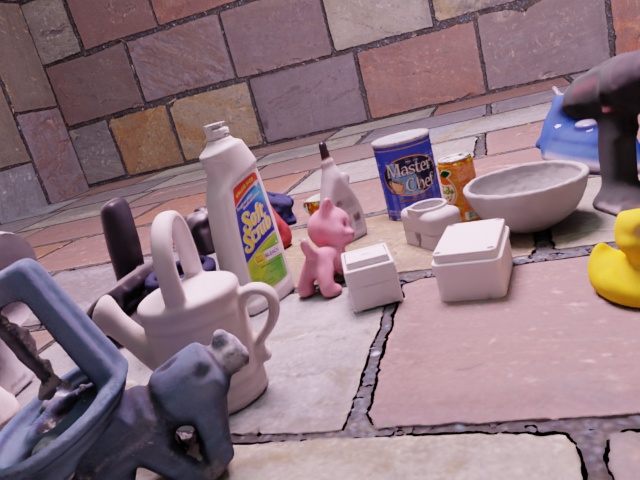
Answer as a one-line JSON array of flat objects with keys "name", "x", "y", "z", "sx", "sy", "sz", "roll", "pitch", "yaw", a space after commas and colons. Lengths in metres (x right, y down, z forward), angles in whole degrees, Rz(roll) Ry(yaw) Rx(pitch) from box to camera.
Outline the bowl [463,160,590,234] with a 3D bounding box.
[{"name": "bowl", "x": 0.290, "y": -0.054, "z": 0.800, "sx": 0.167, "sy": 0.075, "sz": 0.167, "roll": -14, "pitch": 16, "yaw": 4}]

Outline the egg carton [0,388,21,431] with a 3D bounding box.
[{"name": "egg carton", "x": -0.386, "y": 0.199, "z": 0.574, "sx": 0.107, "sy": 0.069, "sz": 0.151, "roll": 1, "pitch": 22, "yaw": 44}]

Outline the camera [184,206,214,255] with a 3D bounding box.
[{"name": "camera", "x": -0.188, "y": -0.039, "z": 1.147, "sx": 0.143, "sy": 0.101, "sz": 0.136, "roll": -27, "pitch": 19, "yaw": -35}]

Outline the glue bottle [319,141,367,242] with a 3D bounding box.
[{"name": "glue bottle", "x": 0.026, "y": -0.079, "z": 0.952, "sx": 0.078, "sy": 0.173, "sz": 0.037, "roll": -26, "pitch": 19, "yaw": -32}]

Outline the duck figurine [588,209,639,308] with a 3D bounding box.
[{"name": "duck figurine", "x": 0.303, "y": 0.011, "z": 0.546, "sx": 0.078, "sy": 0.086, "sz": 0.104, "roll": -21, "pitch": 17, "yaw": -19}]

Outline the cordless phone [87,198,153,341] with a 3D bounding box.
[{"name": "cordless phone", "x": -0.291, "y": 0.043, "z": 0.809, "sx": 0.094, "sy": 0.185, "sz": 0.148, "roll": -10, "pitch": 17, "yaw": 18}]

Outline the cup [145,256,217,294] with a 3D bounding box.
[{"name": "cup", "x": -0.176, "y": 0.078, "z": 0.746, "sx": 0.092, "sy": 0.095, "sz": 0.117, "roll": -27, "pitch": 20, "yaw": -36}]

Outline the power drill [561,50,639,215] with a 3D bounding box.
[{"name": "power drill", "x": 0.401, "y": -0.141, "z": 0.748, "sx": 0.075, "sy": 0.208, "sz": 0.229, "roll": -16, "pitch": 16, "yaw": -3}]

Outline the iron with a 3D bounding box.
[{"name": "iron", "x": 0.480, "y": -0.202, "z": 1.006, "sx": 0.118, "sy": 0.141, "sz": 0.258, "roll": -17, "pitch": 16, "yaw": -5}]

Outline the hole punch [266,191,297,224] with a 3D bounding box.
[{"name": "hole punch", "x": -0.105, "y": -0.076, "z": 1.214, "sx": 0.101, "sy": 0.091, "sz": 0.108, "roll": -17, "pitch": 16, "yaw": -5}]

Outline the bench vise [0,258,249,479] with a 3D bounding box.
[{"name": "bench vise", "x": -0.170, "y": 0.099, "z": 0.439, "sx": 0.208, "sy": 0.220, "sz": 0.121, "roll": -26, "pitch": 19, "yaw": -33}]

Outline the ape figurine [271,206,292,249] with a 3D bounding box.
[{"name": "ape figurine", "x": -0.094, "y": -0.025, "z": 1.028, "sx": 0.076, "sy": 0.092, "sz": 0.078, "roll": -14, "pitch": 16, "yaw": 4}]

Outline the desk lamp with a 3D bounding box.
[{"name": "desk lamp", "x": -0.432, "y": 0.100, "z": 0.691, "sx": 0.203, "sy": 0.214, "sz": 0.118, "roll": -11, "pitch": 16, "yaw": 14}]

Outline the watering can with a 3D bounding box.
[{"name": "watering can", "x": -0.131, "y": 0.069, "z": 0.553, "sx": 0.173, "sy": 0.194, "sz": 0.100, "roll": -20, "pitch": 17, "yaw": -16}]

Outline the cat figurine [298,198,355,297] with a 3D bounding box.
[{"name": "cat figurine", "x": 0.007, "y": 0.003, "z": 0.791, "sx": 0.067, "sy": 0.118, "sz": 0.128, "roll": -6, "pitch": 18, "yaw": 30}]
